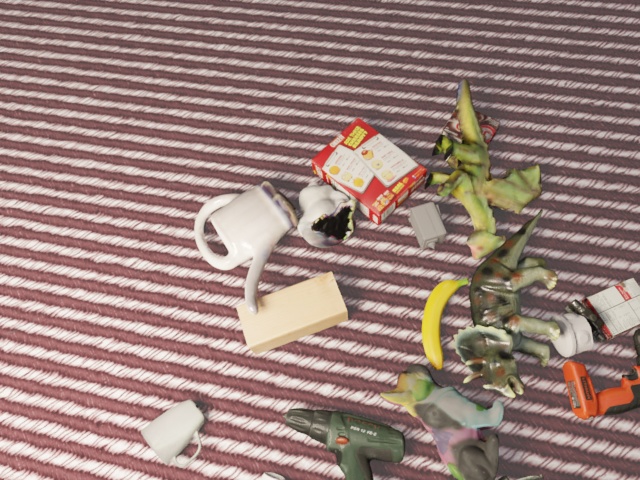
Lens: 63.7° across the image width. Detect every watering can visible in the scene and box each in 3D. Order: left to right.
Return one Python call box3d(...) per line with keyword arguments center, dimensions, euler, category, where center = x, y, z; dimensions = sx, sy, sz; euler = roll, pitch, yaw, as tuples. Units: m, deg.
box3d(center=(-0.143, -0.006, 1.115), dimensions=(0.225, 0.102, 0.354), euler=(-35, 50, -8), category="watering can")

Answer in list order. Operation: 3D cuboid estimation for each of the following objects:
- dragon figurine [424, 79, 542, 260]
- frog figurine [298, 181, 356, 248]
box3d(center=(0.379, -0.158, 1.156), dimensions=(0.242, 0.121, 0.415), euler=(19, 76, -3), category="dragon figurine")
box3d(center=(0.004, -0.058, 1.161), dimensions=(0.138, 0.121, 0.161), euler=(-46, 35, -5), category="frog figurine")
